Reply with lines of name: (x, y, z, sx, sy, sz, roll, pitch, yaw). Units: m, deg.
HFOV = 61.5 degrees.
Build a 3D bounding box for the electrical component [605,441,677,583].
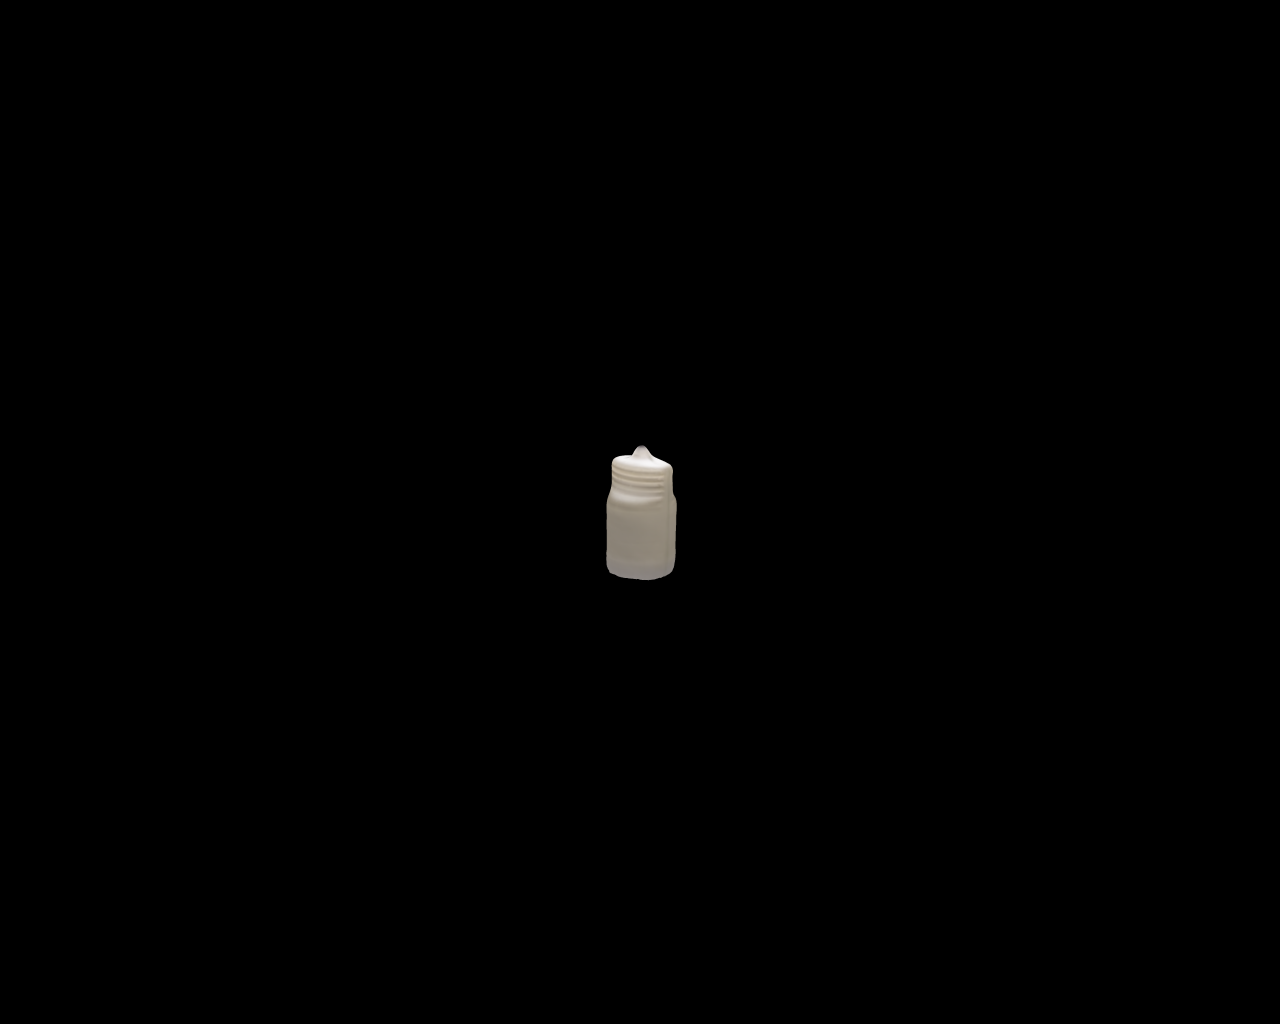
electrical component: (0.001, -0.003, 0.650, 0.043, 0.080, 0.043, 0, 17, 0)
